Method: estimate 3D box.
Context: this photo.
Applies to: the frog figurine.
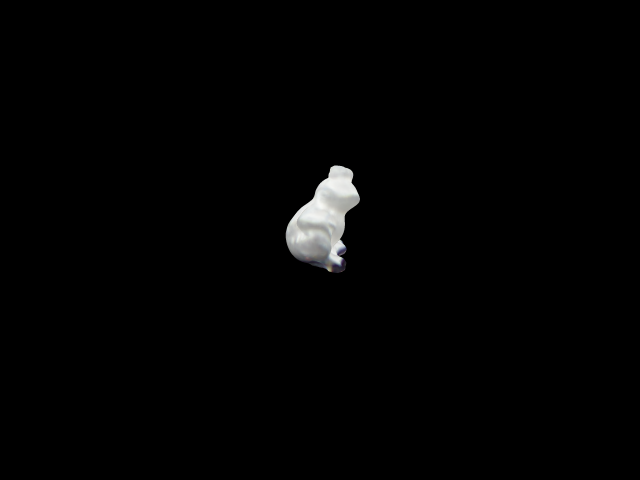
[{"bbox_3d":[0.003,-0.043,0.850,0.123,0.157,0.139,7,21,20],"label":"frog figurine"}]
